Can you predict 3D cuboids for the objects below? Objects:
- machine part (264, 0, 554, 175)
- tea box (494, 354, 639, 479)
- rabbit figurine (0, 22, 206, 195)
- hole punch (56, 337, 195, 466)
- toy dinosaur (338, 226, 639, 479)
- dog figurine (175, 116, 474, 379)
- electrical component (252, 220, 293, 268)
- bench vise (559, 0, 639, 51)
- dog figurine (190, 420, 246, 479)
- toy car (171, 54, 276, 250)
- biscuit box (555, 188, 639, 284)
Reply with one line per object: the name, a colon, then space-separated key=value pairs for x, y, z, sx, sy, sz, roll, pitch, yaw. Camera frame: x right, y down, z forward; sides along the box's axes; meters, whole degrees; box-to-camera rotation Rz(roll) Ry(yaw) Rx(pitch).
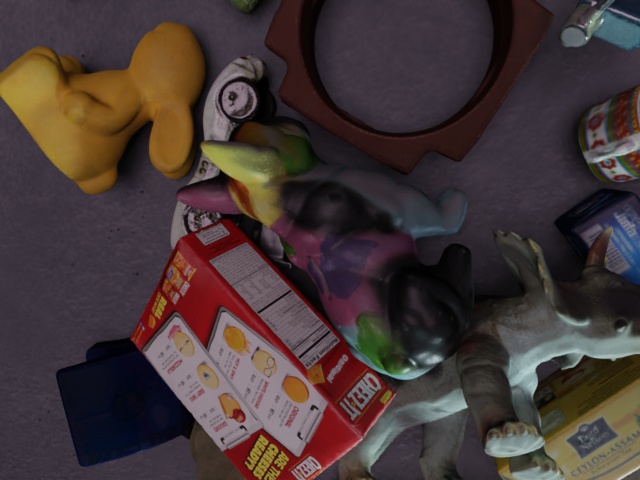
machine part: x=0.072 y=-0.175 z=0.466 sx=0.201 sy=0.087 sz=0.201 roll=31 pitch=104 yaw=2
tea box: x=0.245 y=0.168 z=0.498 sx=0.169 sy=0.098 sz=0.068 roll=-39 pitch=92 yaw=14
rabbit figurine: x=-0.179 y=-0.130 z=0.505 sx=0.173 sy=0.122 sz=0.162 roll=-35 pitch=96 yaw=-6
hole punch: x=-0.204 y=0.166 z=0.570 sx=0.116 sy=0.092 sz=0.142 roll=-11 pitch=94 yaw=6
toy dinosaur: x=0.111 y=0.123 z=0.486 sx=0.131 sy=0.192 sz=0.405 roll=30 pitch=137 yaw=-25
dog figurine: x=-0.001 y=-0.001 z=0.417 sx=0.219 sy=0.108 sz=0.191 roll=16 pitch=60 yaw=-20
electrical component: x=-0.034 y=-0.039 z=0.517 sx=0.048 sy=0.075 sz=0.119 roll=12 pitch=98 yaw=5
bench vise: x=0.258 y=-0.217 z=0.398 sx=0.224 sy=0.128 sz=0.240 roll=33 pitch=70 yaw=9
dog figurine: x=-0.091 y=0.245 z=0.513 sx=0.121 sy=0.190 sz=0.172 roll=-30 pitch=93 yaw=12
toy car: x=-0.092 y=-0.077 z=0.517 sx=0.056 sy=0.073 sz=0.201 roll=19 pitch=102 yaw=5
biscuit box: x=0.301 y=0.048 z=0.486 sx=0.059 sy=0.063 sz=0.202 roll=-36 pitch=92 yaw=13
